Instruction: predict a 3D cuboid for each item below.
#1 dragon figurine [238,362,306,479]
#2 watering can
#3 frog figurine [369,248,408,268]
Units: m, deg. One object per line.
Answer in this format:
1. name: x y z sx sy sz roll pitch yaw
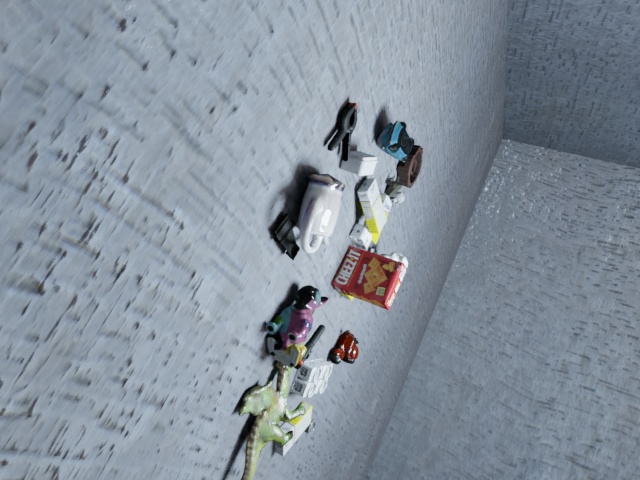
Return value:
1. dragon figurine: -0.179 0.528 1.526 0.419 0.122 0.238 -55 133 -35
2. watering can: 0.004 -0.074 1.465 0.347 0.104 0.224 0 104 -79
3. frog figurine: 0.267 0.098 2.043 0.125 0.160 0.134 -58 152 -23
